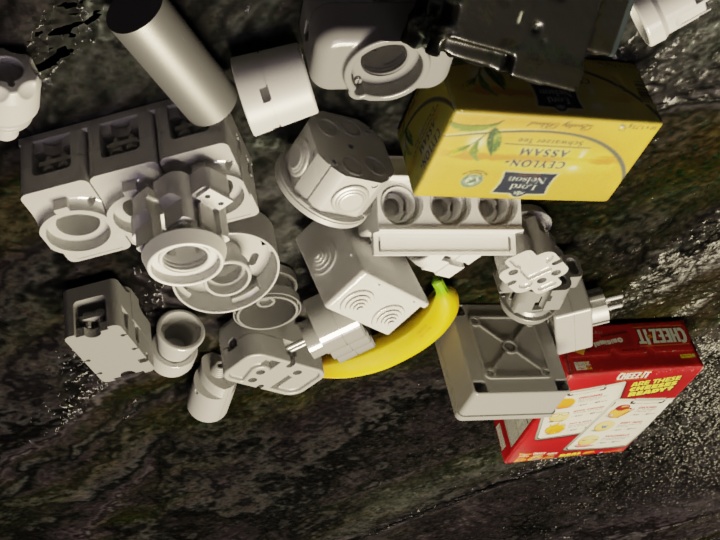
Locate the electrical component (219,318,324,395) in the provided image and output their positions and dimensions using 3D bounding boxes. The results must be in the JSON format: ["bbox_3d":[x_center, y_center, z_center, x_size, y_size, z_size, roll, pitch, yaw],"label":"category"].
[{"bbox_3d":[-0.085,0.075,1.025,0.095,0.059,0.054,20,136,-40],"label":"electrical component"}]

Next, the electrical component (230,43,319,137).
[{"bbox_3d":[-0.057,-0.124,0.731,0.047,0.055,0.055,-17,148,1],"label":"electrical component"}]

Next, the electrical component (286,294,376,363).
[{"bbox_3d":[-0.033,0.057,0.981,0.074,0.052,0.138,-25,168,1],"label":"electrical component"}]

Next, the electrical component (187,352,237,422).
[{"bbox_3d":[-0.147,0.116,1.082,0.043,0.043,0.081,0,146,-19],"label":"electrical component"}]

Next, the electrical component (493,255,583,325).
[{"bbox_3d":[0.164,0.015,1.017,0.078,0.058,0.057,-4,144,-13],"label":"electrical component"}]

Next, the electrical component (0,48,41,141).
[{"bbox_3d":[-0.232,-0.110,0.704,0.043,0.043,0.062,0,147,-19],"label":"electrical component"}]

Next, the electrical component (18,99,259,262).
[{"bbox_3d":[-0.158,-0.064,0.782,0.150,0.061,0.089,-14,148,3],"label":"electrical component"}]

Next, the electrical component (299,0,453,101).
[{"bbox_3d":[0.012,-0.151,0.706,0.095,0.059,0.053,-3,147,-14],"label":"electrical component"}]

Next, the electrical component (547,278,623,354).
[{"bbox_3d":[0.228,0.039,1.084,0.076,0.047,0.083,-14,148,4],"label":"electrical component"}]

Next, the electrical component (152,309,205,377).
[{"bbox_3d":[-0.172,0.069,1.000,0.045,0.045,0.055,2,145,-21],"label":"electrical component"}]

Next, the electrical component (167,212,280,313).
[{"bbox_3d":[-0.117,-0.013,0.897,0.099,0.064,0.099,-11,135,-11],"label":"electrical component"}]

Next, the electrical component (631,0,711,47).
[{"bbox_3d":[0.213,-0.183,0.744,0.046,0.040,0.040,-27,145,11],"label":"electrical component"}]

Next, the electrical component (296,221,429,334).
[{"bbox_3d":[0.000,0.000,0.902,0.048,0.099,0.100,-43,138,20],"label":"electrical component"}]

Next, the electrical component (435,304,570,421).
[{"bbox_3d":[0.140,0.092,1.080,0.109,0.108,0.056,1,143,-20],"label":"electrical component"}]

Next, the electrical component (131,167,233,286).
[{"bbox_3d":[-0.122,-0.026,0.738,0.078,0.057,0.058,-31,143,27],"label":"electrical component"}]

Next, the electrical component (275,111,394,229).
[{"bbox_3d":[-0.018,-0.074,0.798,0.080,0.080,0.051,11,136,-31],"label":"electrical component"}]

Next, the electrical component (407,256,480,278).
[{"bbox_3d":[0.070,-0.023,0.938,0.055,0.048,0.066,13,141,-45],"label":"electrical component"}]

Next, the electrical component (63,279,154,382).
[{"bbox_3d":[-0.220,0.050,0.944,0.050,0.055,0.089,-14,148,4],"label":"electrical component"}]

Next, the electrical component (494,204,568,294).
[{"bbox_3d":[0.147,-0.021,0.955,0.058,0.057,0.078,-26,145,20],"label":"electrical component"}]

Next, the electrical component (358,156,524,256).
[{"bbox_3d":[0.062,-0.050,0.870,0.121,0.078,0.063,-1,175,-18],"label":"electrical component"}]
